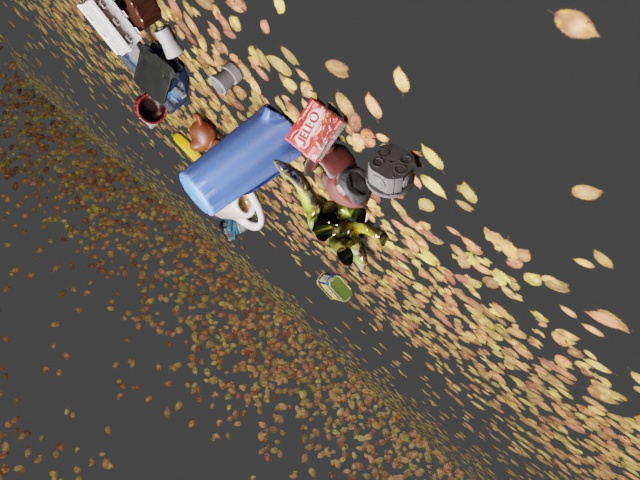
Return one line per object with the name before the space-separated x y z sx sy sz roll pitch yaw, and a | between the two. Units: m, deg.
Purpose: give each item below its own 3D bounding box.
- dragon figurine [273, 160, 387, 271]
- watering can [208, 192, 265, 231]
dragon figurine | 0.004 -0.060 1.187 0.405 0.123 0.245 47 -7 -26
watering can | -0.299 -0.169 1.614 0.224 0.342 0.106 -2 36 43
